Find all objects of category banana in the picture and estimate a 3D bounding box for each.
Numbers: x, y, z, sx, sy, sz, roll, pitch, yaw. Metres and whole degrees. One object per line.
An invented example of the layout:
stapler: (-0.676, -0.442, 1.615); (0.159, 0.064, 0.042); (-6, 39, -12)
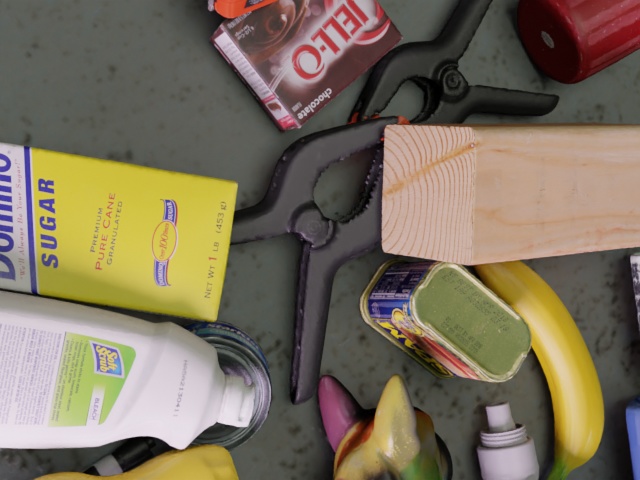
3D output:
banana: (0.175, 0.090, 0.816); (0.069, 0.037, 0.198); (-20, 92, -33)

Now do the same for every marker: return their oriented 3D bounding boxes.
marker: (-0.160, 0.165, 0.699); (0.121, 0.020, 0.020); (-33, 99, -19)

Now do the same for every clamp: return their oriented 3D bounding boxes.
clamp: (0.093, -0.130, 0.800); (0.171, 0.039, 0.120); (-21, 93, -20)
clamp: (-0.005, 0.001, 0.747); (0.210, 0.036, 0.164); (-42, 104, -7)

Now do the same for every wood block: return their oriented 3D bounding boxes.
wood block: (0.152, -0.038, 0.758); (0.205, 0.091, 0.090); (-4, 99, -35)

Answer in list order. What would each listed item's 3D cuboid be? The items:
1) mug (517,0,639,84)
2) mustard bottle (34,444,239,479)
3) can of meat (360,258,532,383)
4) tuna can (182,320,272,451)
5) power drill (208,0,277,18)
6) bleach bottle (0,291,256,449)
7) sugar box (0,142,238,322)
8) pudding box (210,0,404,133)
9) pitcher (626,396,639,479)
mug: (0.204, -0.180, 0.811); (0.081, 0.093, 0.117); (-30, 134, -15)
mustard bottle: (-0.138, 0.185, 0.637); (0.191, 0.058, 0.096); (-6, 86, -32)
can of meat: (0.091, 0.057, 0.765); (0.102, 0.084, 0.057); (39, 75, -15)
tuna can: (-0.075, 0.099, 0.712); (0.086, 0.034, 0.086); (-1, 103, -7)
power drill: (-0.053, -0.257, 0.724); (0.184, 0.057, 0.188); (-28, 80, -18)
bleach bottle: (-0.166, 0.088, 0.649); (0.250, 0.068, 0.102); (11, 93, -9)
sugar box: (-0.146, -0.005, 0.680); (0.176, 0.048, 0.093); (9, 84, -8)
pudding box: (-0.009, -0.145, 0.762); (0.113, 0.039, 0.090); (-43, 102, -18)
pitcher: (0.303, 0.236, 0.807); (0.145, 0.149, 0.243); (-9, 87, -9)
